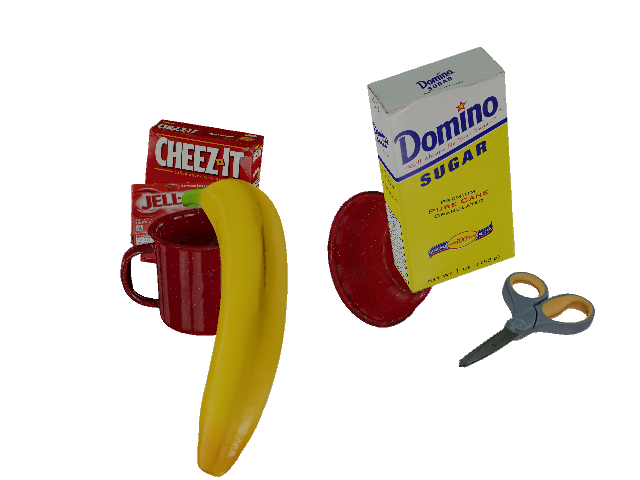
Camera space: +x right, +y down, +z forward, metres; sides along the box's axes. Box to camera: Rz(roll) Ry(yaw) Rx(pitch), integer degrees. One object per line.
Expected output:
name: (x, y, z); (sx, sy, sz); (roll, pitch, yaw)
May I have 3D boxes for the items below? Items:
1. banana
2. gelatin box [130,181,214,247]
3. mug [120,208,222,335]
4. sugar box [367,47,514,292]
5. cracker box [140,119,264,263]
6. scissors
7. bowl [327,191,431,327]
banana: (-0.045, 0.031, 0.593); (0.037, 0.198, 0.070); (20, -47, -28)
gelatin box: (-0.154, -0.027, 1.120); (0.089, 0.073, 0.030); (-1, -43, -8)
mug: (-0.105, 0.027, 0.879); (0.117, 0.081, 0.093); (-4, 22, -12)
sugar box: (0.094, -0.049, 0.803); (0.093, 0.176, 0.048); (-20, 43, -8)
cracker box: (-0.181, -0.062, 1.617); (0.164, 0.214, 0.072); (10, 20, 6)
scissors: (0.167, 0.067, 0.962); (0.201, 0.016, 0.096); (-8, 37, -38)
bowl: (0.085, 0.018, 1.230); (0.161, 0.162, 0.055); (0, -8, -42)
